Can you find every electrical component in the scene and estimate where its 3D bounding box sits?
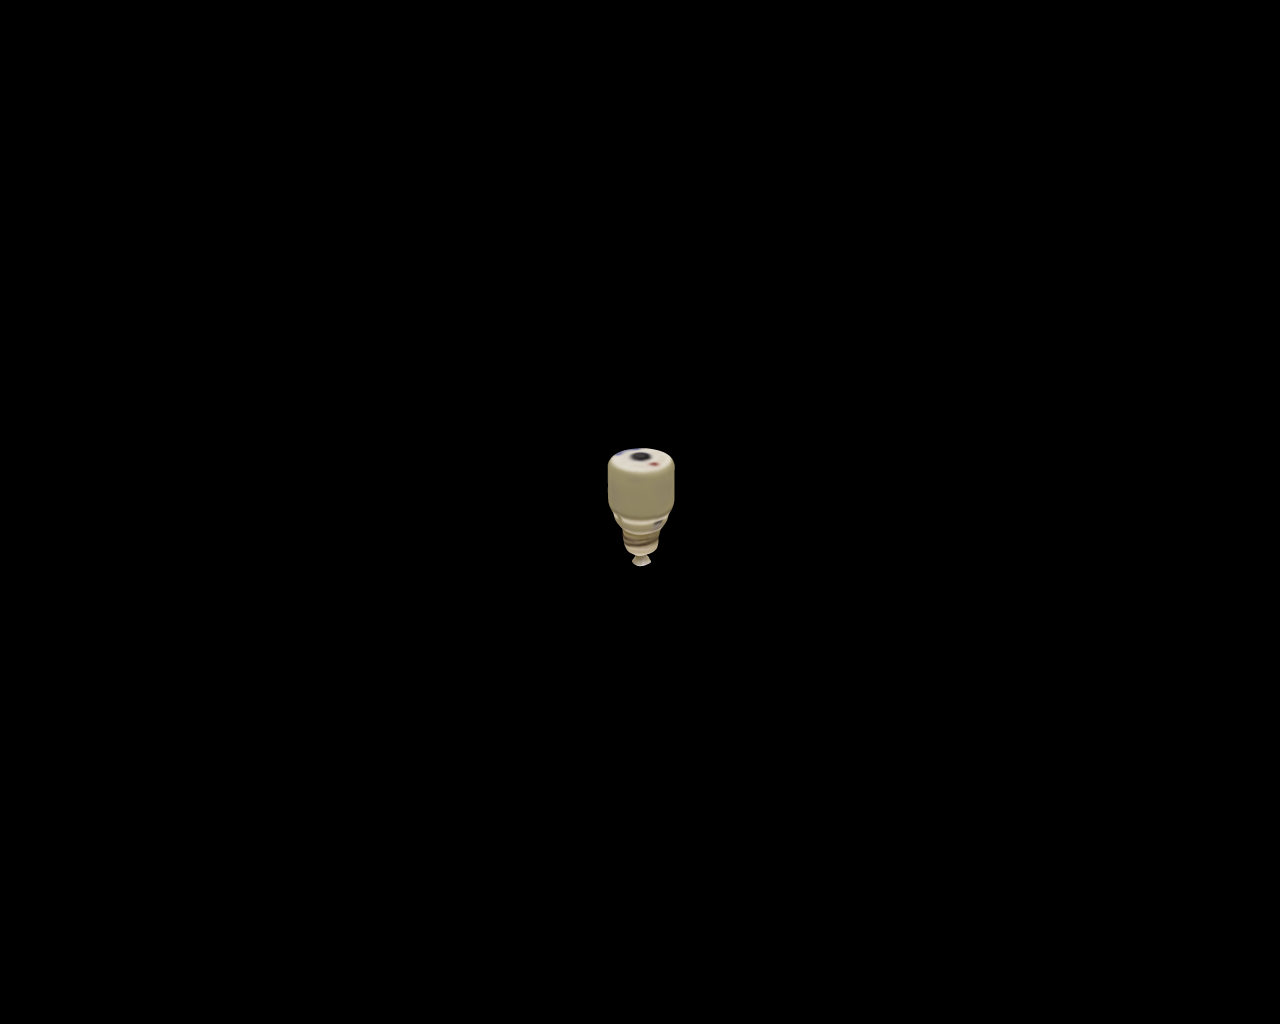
[{"bbox_3d":[0.001,-0.003,0.650,0.040,0.078,0.040,0,27,0],"label":"electrical component"}]
